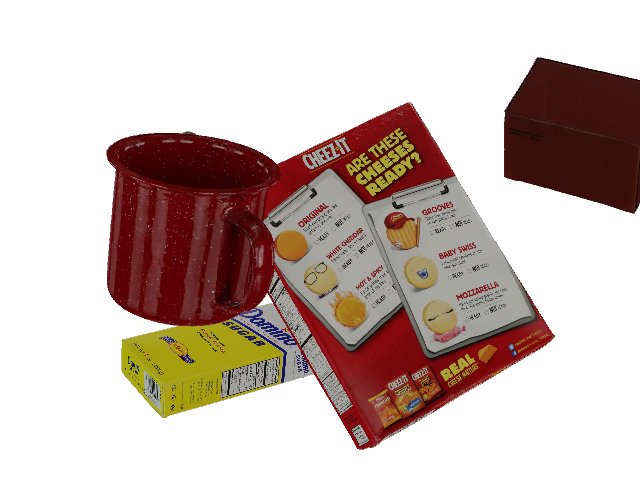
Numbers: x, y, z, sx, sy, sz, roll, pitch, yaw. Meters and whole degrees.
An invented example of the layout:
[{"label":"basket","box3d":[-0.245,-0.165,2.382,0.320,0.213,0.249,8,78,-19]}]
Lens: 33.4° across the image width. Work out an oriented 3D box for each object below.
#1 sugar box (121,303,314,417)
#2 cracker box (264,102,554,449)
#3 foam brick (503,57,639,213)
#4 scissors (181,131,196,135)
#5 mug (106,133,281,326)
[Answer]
[{"label":"sugar box","box3d":[-0.099,0.115,1.061,0.175,0.048,0.093,-15,33,-31]},{"label":"cracker box","box3d":[0.048,0.026,0.811,0.164,0.214,0.072,-27,-11,-19]},{"label":"foam brick","box3d":[0.146,-0.059,0.590,0.078,0.051,0.053,19,-36,24]},{"label":"scissors","box3d":[-0.128,-0.044,1.239,0.016,0.201,0.096,-24,19,43]},{"label":"mug","box3d":[-0.065,-0.001,0.575,0.093,0.081,0.117,-12,30,-43]}]
